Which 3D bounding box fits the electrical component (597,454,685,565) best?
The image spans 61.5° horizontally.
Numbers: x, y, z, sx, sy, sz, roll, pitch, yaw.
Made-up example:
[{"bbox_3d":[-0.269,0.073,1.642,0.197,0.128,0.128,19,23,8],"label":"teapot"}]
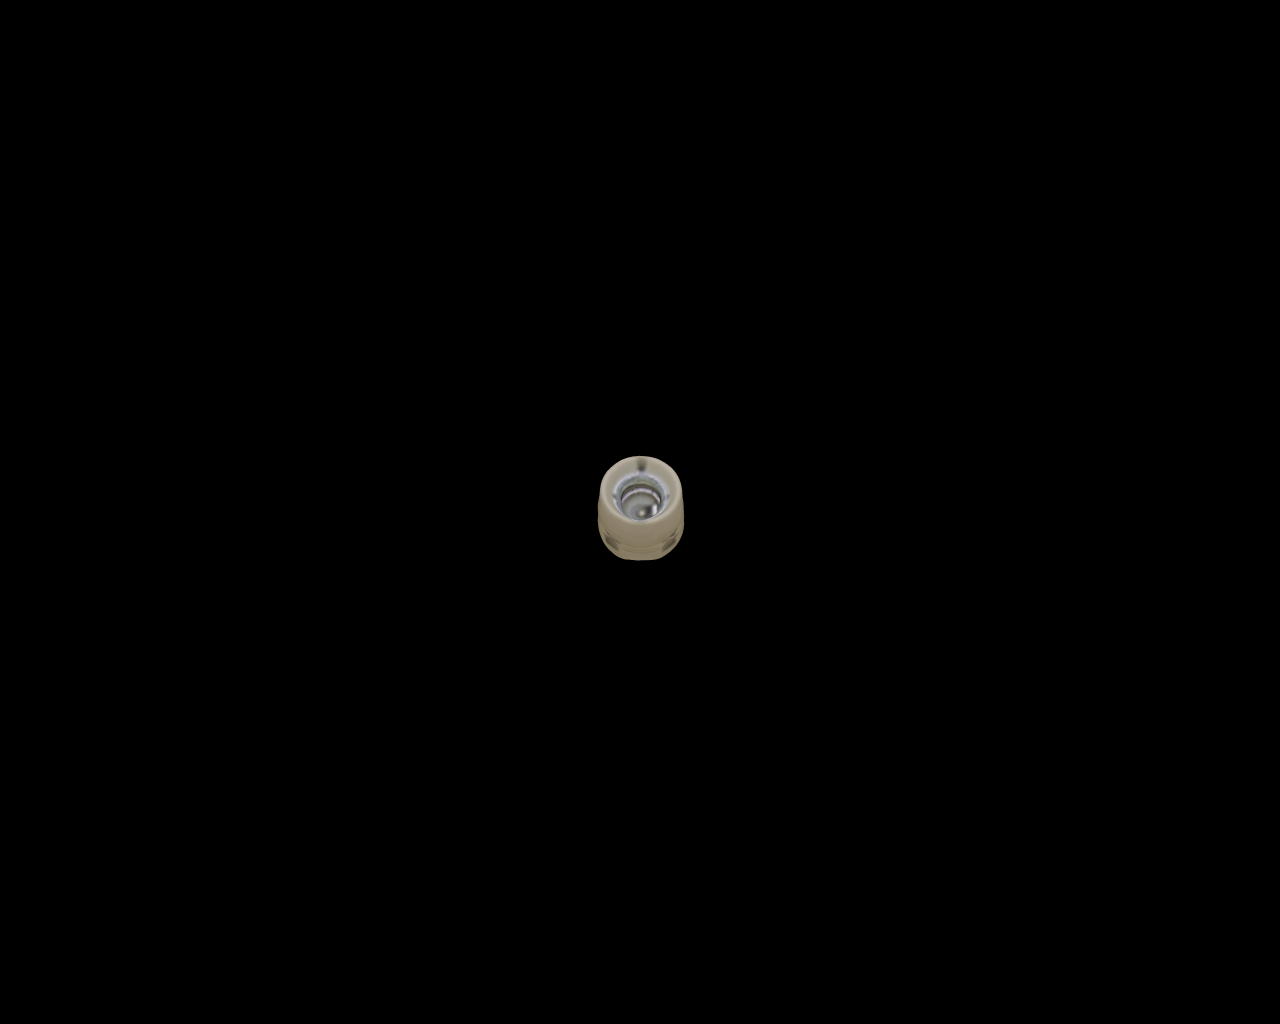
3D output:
[{"bbox_3d":[0.001,-0.003,0.650,0.055,0.055,0.047,0,-28,0],"label":"electrical component"}]
